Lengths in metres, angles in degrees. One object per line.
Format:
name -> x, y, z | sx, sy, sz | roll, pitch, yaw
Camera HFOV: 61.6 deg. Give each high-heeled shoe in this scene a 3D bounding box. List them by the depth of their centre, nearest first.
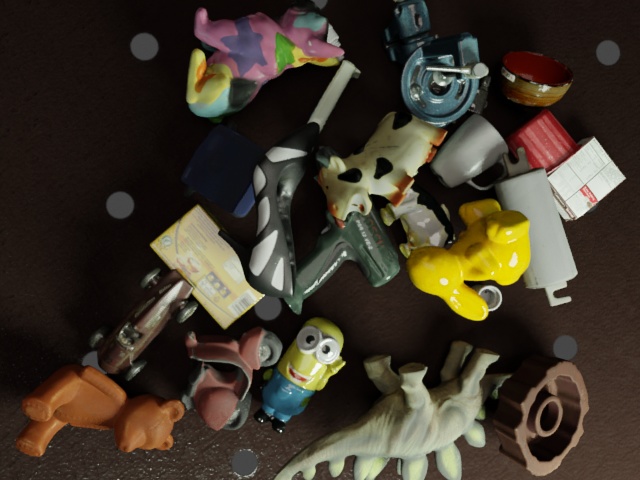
high-heeled shoe -> -0.035, -0.044, 0.757 | 0.145, 0.086, 0.248 | 35, 84, 14

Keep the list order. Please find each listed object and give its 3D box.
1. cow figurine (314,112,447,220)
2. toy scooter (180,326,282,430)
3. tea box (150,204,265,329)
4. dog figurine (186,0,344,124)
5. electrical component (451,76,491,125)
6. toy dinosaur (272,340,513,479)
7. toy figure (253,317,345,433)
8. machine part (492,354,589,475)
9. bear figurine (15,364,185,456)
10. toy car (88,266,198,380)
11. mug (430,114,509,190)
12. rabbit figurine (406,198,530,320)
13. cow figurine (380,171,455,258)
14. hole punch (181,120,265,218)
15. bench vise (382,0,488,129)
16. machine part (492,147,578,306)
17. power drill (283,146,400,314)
cow figurine -> 0.077, -0.108, 0.768 | 0.127, 0.085, 0.195 | 35, 70, 12
toy scooter -> -0.150, 0.195, 0.790 | 0.135, 0.075, 0.183 | 23, 107, -20
tea box -> -0.162, 0.039, 0.814 | 0.098, 0.068, 0.169 | -39, 92, -4
dog figurine -> -0.078, -0.261, 0.795 | 0.219, 0.108, 0.191 | 7, 93, -2
electrical component -> 0.240, -0.227, 0.870 | 0.063, 0.021, 0.094 | 19, 88, -5
toy dinosaur -> 0.131, 0.270, 0.799 | 0.471, 0.105, 0.198 | -7, 94, -18
toy figure -> -0.033, 0.200, 0.821 | 0.082, 0.089, 0.180 | 29, 97, -20
machine part -> 0.342, 0.266, 0.833 | 0.179, 0.056, 0.179 | -5, 100, -31
bear figurine -> -0.310, 0.264, 0.778 | 0.196, 0.132, 0.120 | 28, 119, -1
toy car -> -0.262, 0.124, 0.788 | 0.089, 0.053, 0.202 | 46, 109, 3
mug -> 0.235, -0.124, 0.847 | 0.107, 0.081, 0.109 | -38, 101, 8
rabbit figurine -> 0.207, 0.032, 0.790 | 0.173, 0.122, 0.162 | -18, 122, -13
cow figurine -> 0.145, -0.055, 0.840 | 0.098, 0.068, 0.167 | -30, 96, -10
hole punch -> -0.139, -0.105, 0.808 | 0.116, 0.092, 0.142 | 33, 90, -1
bench vise -> 0.169, -0.262, 0.767 | 0.129, 0.241, 0.223 | -9, 107, -8
machine part -> 0.320, -0.018, 0.803 | 0.079, 0.079, 0.243 | -18, 94, -5
power drill -> -0.002, -0.003, 0.829 | 0.207, 0.086, 0.232 | -36, 90, -11
